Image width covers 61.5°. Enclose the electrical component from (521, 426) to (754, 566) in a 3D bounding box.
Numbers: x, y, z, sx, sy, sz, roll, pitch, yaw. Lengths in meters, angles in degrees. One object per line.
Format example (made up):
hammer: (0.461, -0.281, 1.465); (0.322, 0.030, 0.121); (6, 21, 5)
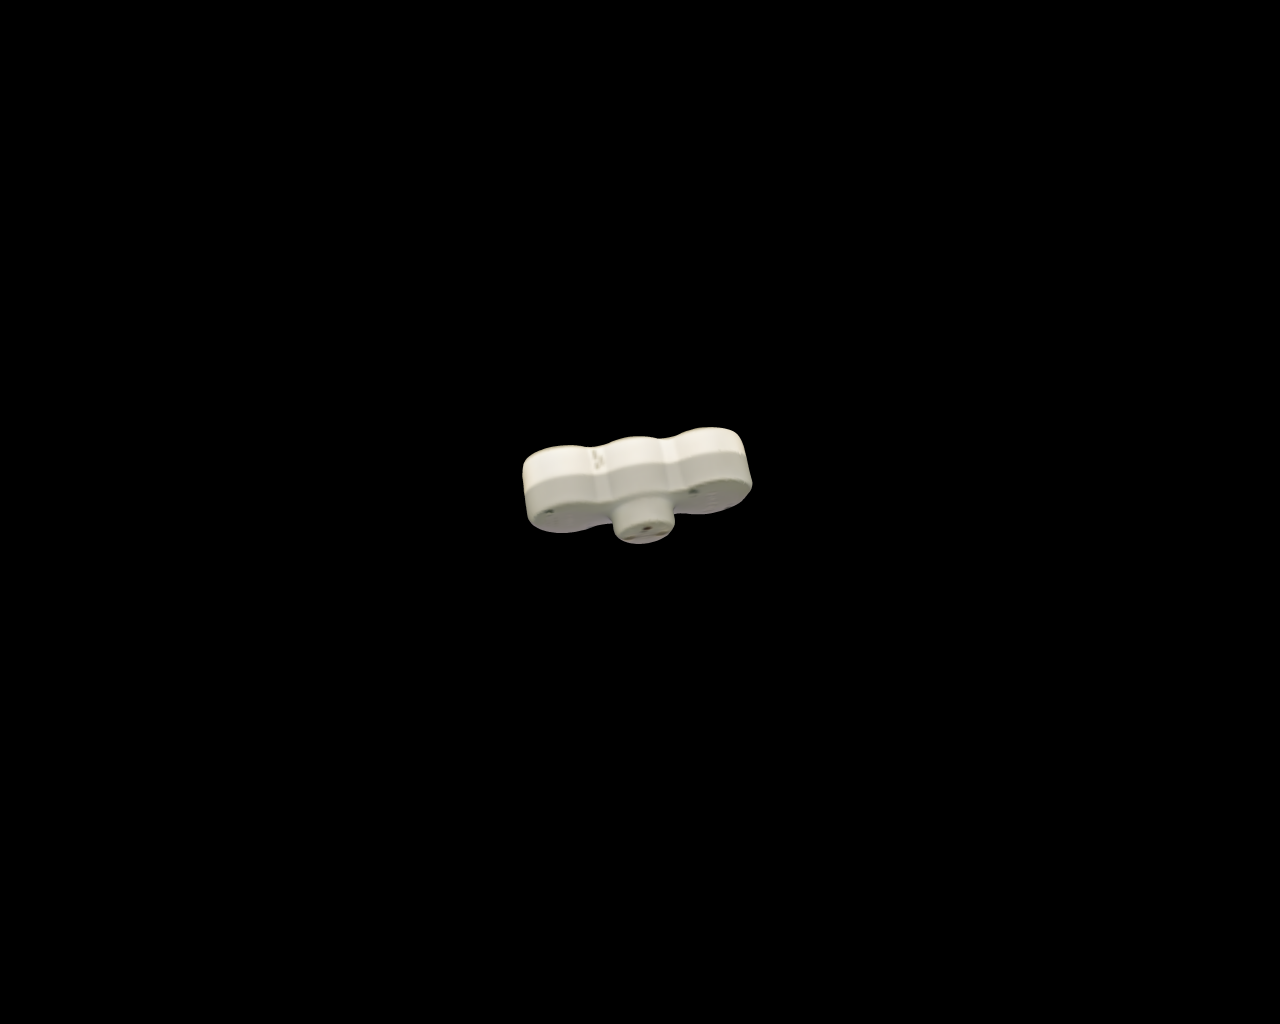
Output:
electrical component: (0.001, -0.003, 0.650); (0.138, 0.074, 0.052); (-8, -23, -3)
